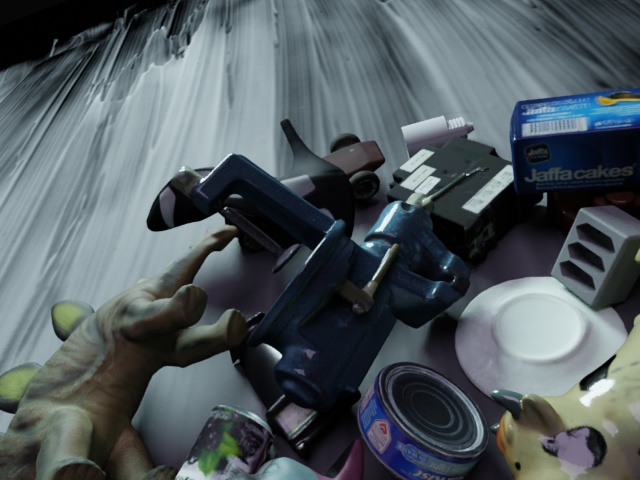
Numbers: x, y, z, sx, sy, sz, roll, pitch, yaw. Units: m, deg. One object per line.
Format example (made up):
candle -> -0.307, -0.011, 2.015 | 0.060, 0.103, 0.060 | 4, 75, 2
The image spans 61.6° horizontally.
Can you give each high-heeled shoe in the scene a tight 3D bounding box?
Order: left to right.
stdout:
high-heeled shoe -> -0.079, -0.022, 0.577 | 0.249, 0.086, 0.145 | -30, 78, 26

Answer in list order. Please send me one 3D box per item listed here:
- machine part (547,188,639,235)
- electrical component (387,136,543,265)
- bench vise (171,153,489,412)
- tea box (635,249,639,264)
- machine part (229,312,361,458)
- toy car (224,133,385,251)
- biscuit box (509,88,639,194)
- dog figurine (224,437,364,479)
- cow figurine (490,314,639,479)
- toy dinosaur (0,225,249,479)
machine part -> 0.297, -0.068, 0.498 | 0.179, 0.056, 0.179 | -13, 41, 11
electrical component -> 0.137, -0.047, 0.547 | 0.115, 0.058, 0.134 | -37, 42, -19
bench vise -> -0.003, 0.003, 0.434 | 0.241, 0.129, 0.223 | 36, 69, 2
tea box -> 0.300, 0.022, 0.317 | 0.068, 0.098, 0.170 | -63, 26, 1
machine part -> -0.031, 0.116, 0.464 | 0.084, 0.039, 0.139 | -45, 46, -13
toy car -> -0.018, -0.056, 0.633 | 0.202, 0.053, 0.089 | -24, 45, 4
biscuit box -> 0.262, -0.083, 0.436 | 0.203, 0.062, 0.059 | -2, 43, 22
dog figurine -> 0.016, 0.215, 0.280 | 0.191, 0.108, 0.219 | 27, 23, -4
cow figurine -> 0.194, 0.107, 0.331 | 0.195, 0.085, 0.127 | -41, 49, -16
toy dinosaur -> -0.206, 0.162, 0.445 | 0.199, 0.105, 0.471 | 2, 51, 40
